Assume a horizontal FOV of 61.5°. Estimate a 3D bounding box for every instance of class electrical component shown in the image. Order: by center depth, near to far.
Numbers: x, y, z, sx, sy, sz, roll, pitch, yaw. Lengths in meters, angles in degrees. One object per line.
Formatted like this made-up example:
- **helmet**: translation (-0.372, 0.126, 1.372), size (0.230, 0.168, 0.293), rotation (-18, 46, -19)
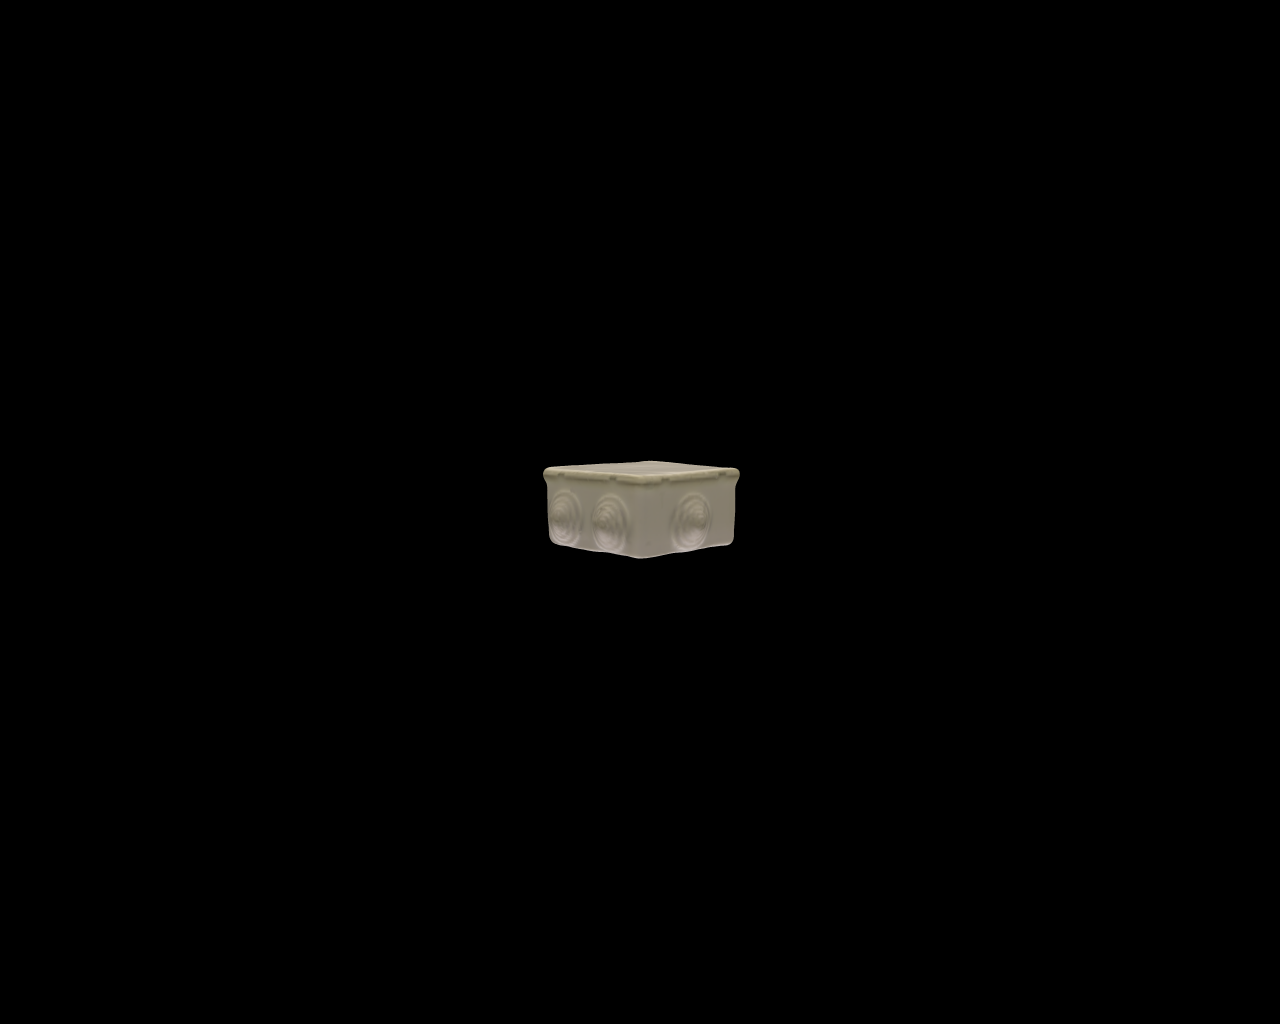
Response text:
- **electrical component**: translation (0.001, -0.003, 0.650), size (0.100, 0.048, 0.100), rotation (-6, 9, -43)
